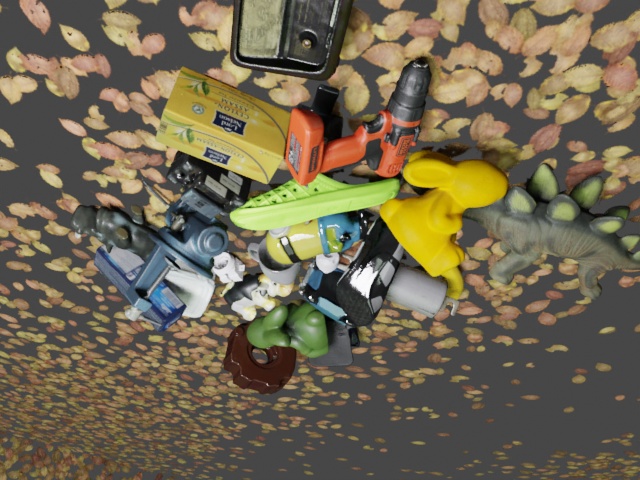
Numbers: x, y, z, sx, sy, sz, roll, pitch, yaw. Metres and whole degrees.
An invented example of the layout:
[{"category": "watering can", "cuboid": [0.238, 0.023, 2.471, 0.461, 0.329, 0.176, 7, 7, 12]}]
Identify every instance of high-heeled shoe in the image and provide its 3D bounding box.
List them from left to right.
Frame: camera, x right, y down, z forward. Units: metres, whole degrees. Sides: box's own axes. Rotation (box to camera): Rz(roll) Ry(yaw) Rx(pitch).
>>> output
[{"category": "high-heeled shoe", "cuboid": [0.102, 0.049, 0.944, 0.086, 0.145, 0.248, 33, 150, 18]}]

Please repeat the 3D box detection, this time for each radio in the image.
[{"category": "radio", "cuboid": [-0.022, -0.292, 0.590, 0.131, 0.073, 0.229, 11, 142, -5]}]

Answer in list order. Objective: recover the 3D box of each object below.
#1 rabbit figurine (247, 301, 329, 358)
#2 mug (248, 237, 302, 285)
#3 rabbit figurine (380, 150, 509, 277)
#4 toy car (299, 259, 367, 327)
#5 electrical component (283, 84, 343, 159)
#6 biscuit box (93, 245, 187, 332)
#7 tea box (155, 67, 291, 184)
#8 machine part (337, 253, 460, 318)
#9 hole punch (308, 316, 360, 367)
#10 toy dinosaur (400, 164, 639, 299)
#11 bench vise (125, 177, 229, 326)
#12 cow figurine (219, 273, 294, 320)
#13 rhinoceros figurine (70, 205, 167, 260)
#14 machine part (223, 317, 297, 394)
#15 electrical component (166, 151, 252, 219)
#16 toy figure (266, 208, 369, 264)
[{"category": "rabbit figurine", "cuboid": [-0.071, 0.193, 1.123, 0.170, 0.121, 0.159, -10, 168, -1]}, {"category": "mug", "cuboid": [-0.084, 0.043, 1.029, 0.110, 0.081, 0.107, 12, 153, 10]}, {"category": "rabbit figurine", "cuboid": [0.185, -0.060, 0.787, 0.173, 0.122, 0.162, -38, 96, 26]}, {"category": "toy car", "cuboid": [0.031, 0.109, 1.078, 0.162, 0.109, 0.103, 24, 163, -9]}, {"category": "electrical component", "cuboid": [-0.004, -0.162, 0.778, 0.075, 0.048, 0.119, 16, 143, -14]}, {"category": "biscuit box", "cuboid": [-0.356, 0.088, 1.061, 0.203, 0.059, 0.062, 45, 137, 6]}, {"category": "tea box", "cuboid": [-0.133, -0.160, 0.759, 0.169, 0.098, 0.068, 19, 141, -18]}, {"category": "machine part", "cuboid": [0.149, 0.080, 1.013, 0.243, 0.079, 0.079, 22, 141, 1]}, {"category": "hole punch", "cuboid": [0.028, 0.221, 1.243, 0.142, 0.092, 0.115, -4, 105, 21]}, {"category": "toy dinosaur", "cuboid": [0.347, -0.023, 0.864, 0.472, 0.105, 0.198, 11, 135, 3]}, {"category": "bench vise", "cuboid": [-0.246, 0.019, 0.884, 0.224, 0.240, 0.128, 29, 172, 44]}, {"category": "cow figurine", "cuboid": [-0.132, 0.099, 1.119, 0.098, 0.068, 0.167, 37, 132, -25]}, {"category": "rhinoceros figurine", "cuboid": [-0.365, -0.014, 1.008, 0.190, 0.073, 0.112, 25, 150, -25]}, {"category": "machine part", "cuboid": [-0.137, 0.268, 1.251, 0.179, 0.179, 0.056, 22, 138, -18]}, {"category": "electrical component", "cuboid": [-0.162, -0.101, 0.808, 0.114, 0.134, 0.058, 36, 134, -30]}, {"category": "toy figure", "cuboid": [-0.005, -0.008, 0.931, 0.180, 0.089, 0.082, -6, -177, 3]}]
